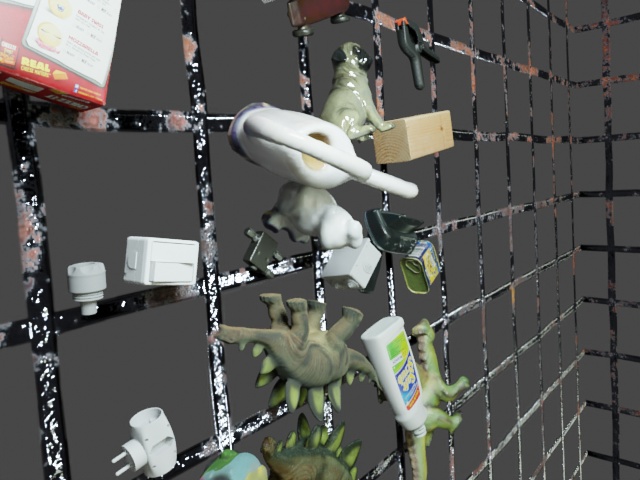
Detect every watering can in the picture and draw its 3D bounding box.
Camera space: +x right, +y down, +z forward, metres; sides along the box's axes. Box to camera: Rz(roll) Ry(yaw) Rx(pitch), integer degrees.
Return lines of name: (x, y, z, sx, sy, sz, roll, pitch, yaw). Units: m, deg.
watering can: (0.000, -0.134, 0.832, 0.346, 0.226, 0.103, 15, 99, -50)

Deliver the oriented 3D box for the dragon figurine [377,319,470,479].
dragon figurine: (0.210, 0.376, 1.186, 0.240, 0.121, 0.418, 39, 58, -23)

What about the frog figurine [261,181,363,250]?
frog figurine: (0.003, -0.044, 0.874, 0.135, 0.159, 0.125, 51, 53, -37)
